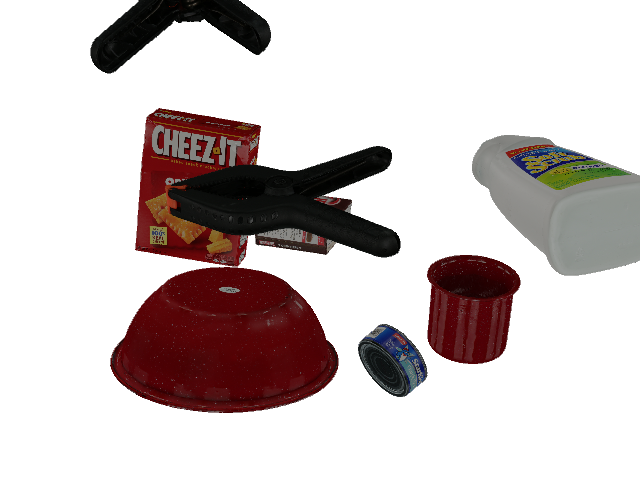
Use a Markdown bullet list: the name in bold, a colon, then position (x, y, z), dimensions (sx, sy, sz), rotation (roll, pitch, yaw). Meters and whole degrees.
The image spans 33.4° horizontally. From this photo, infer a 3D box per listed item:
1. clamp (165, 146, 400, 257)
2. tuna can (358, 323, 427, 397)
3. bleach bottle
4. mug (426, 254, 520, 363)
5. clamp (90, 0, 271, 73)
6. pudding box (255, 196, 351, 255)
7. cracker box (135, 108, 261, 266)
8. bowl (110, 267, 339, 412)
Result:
- **clamp**: position (-0.029, -0.042, 0.944), dimensions (0.210, 0.036, 0.164), rotation (3, 32, 7)
- **tuna can**: position (0.085, 0.144, 1.272), dimensions (0.033, 0.086, 0.086), rotation (-36, 17, -26)
- **bleach bottle**: position (0.186, -0.045, 0.907), dimensions (0.102, 0.068, 0.251), rotation (-11, 20, -12)
- **mug**: position (0.149, 0.066, 1.094), dimensions (0.093, 0.081, 0.117), rotation (-3, 28, -10)
- **clamp**: position (-0.086, -0.173, 0.760), dimensions (0.120, 0.039, 0.171), rotation (3, 43, 5)
- **pudding box**: position (-0.019, -0.023, 1.249), dimensions (0.090, 0.039, 0.113), rotation (7, 23, 13)
- **cracker box**: position (-0.187, -0.078, 1.611), dimensions (0.164, 0.214, 0.072), rotation (10, 20, 6)
- **bowl**: position (-0.066, 0.060, 0.749), dimensions (0.162, 0.055, 0.162), rotation (2, 19, -1)
